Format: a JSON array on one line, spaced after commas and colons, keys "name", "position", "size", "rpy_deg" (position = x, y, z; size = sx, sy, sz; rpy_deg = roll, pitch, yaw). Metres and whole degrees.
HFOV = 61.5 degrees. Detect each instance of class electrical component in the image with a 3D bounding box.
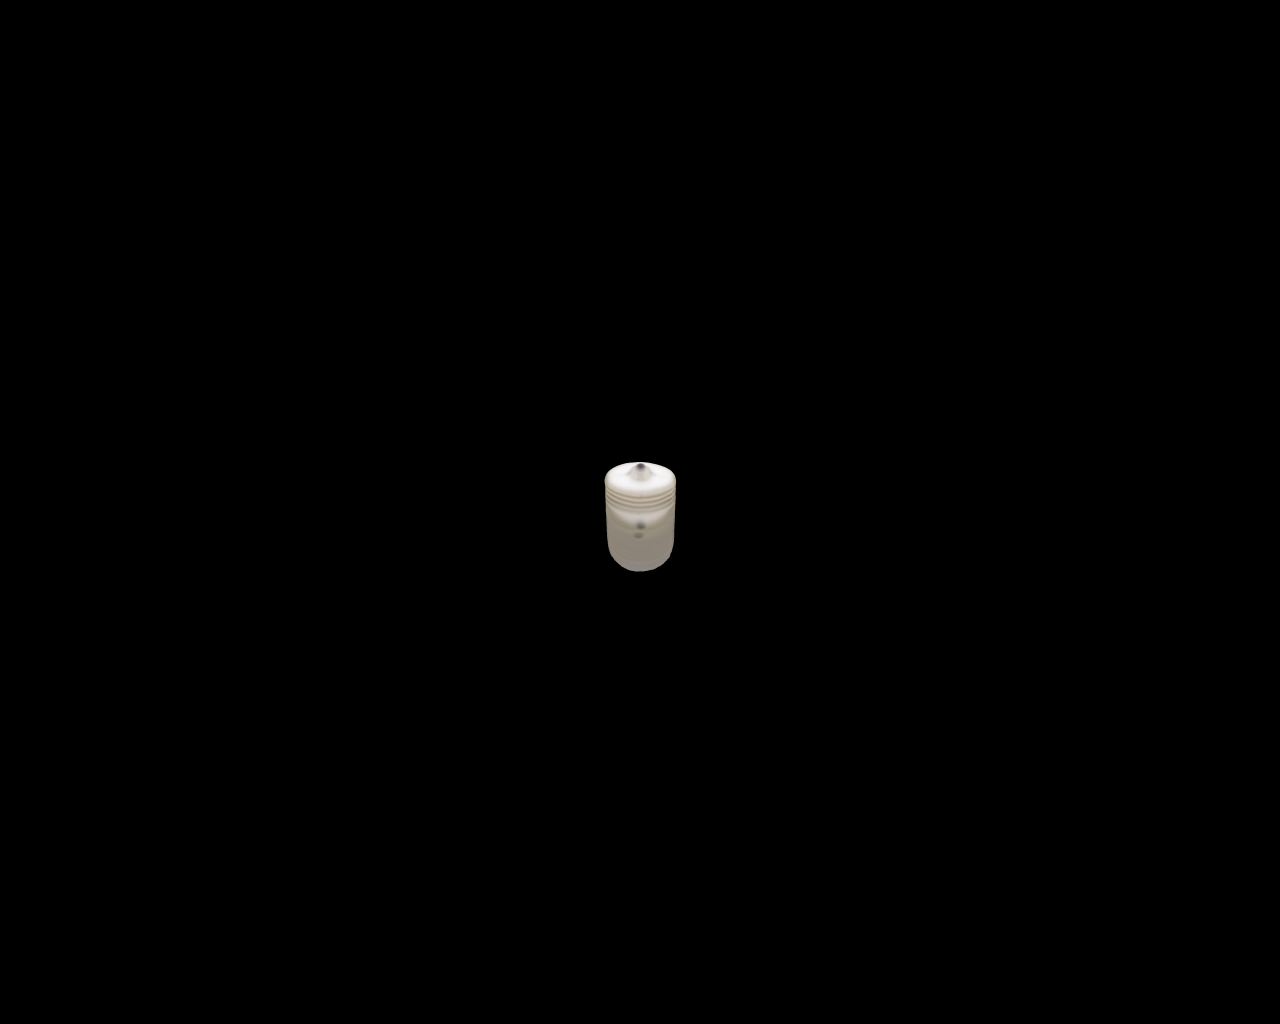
[{"name": "electrical component", "position": [0.001, -0.003, 0.650], "size": [0.043, 0.043, 0.080], "rpy_deg": [0, -39, 0]}]
